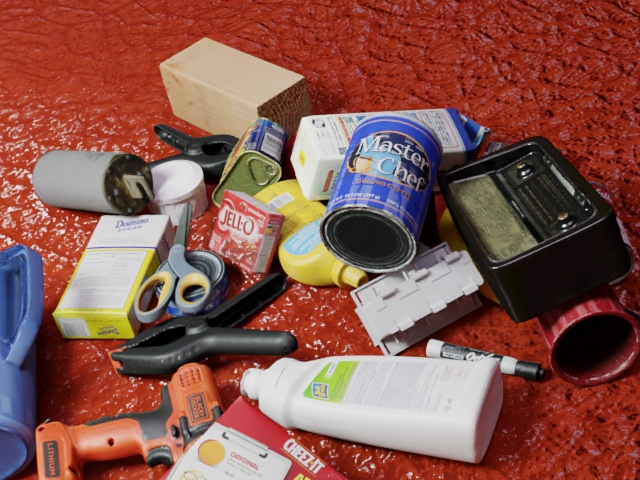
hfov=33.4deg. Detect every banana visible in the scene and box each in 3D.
[{"bbox_3d":[0.180,0.022,1.175,0.069,0.037,0.198,-14,38,-29],"label":"banana"}]

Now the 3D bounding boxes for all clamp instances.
[{"bbox_3d":[-0.166,-0.119,1.424,0.171,0.039,0.120,-1,46,8],"label":"clamp"},{"bbox_3d":[-0.122,0.098,1.151,0.210,0.036,0.164,-15,22,7],"label":"clamp"}]

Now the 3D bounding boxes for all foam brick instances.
[{"bbox_3d":[0.103,-0.034,1.226,0.051,0.078,0.053,-15,42,-4],"label":"foam brick"}]

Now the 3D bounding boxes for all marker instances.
[{"bbox_3d":[0.166,0.121,1.073,0.121,0.020,0.020,11,45,24],"label":"marker"}]

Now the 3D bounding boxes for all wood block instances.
[{"bbox_3d":[-0.114,-0.195,1.460,0.206,0.090,0.090,27,53,38],"label":"wood block"}]

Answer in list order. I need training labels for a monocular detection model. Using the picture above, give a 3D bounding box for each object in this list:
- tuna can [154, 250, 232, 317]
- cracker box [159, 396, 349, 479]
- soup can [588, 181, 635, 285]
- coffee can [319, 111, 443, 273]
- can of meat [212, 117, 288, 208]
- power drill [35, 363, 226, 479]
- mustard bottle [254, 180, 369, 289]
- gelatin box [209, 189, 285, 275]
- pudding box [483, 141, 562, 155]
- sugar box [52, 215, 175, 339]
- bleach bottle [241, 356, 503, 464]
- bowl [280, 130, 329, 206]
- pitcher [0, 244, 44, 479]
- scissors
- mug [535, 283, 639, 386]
[{"bbox_3d":[-0.147,0.050,1.226,0.086,0.034,0.086,-7,40,5],"label":"tuna can"},{"bbox_3d":[-0.076,0.263,0.893,0.164,0.072,0.213,36,55,15],"label":"cracker box"},{"bbox_3d":[0.294,-0.006,1.152,0.068,0.068,0.102,-9,41,4],"label":"soup can"},{"bbox_3d":[0.066,-0.051,1.122,0.103,0.103,0.140,4,50,19],"label":"coffee can"},{"bbox_3d":[-0.084,-0.091,1.325,0.057,0.102,0.084,29,37,-14],"label":"can of meat"},{"bbox_3d":[-0.172,0.214,1.022,0.187,0.057,0.184,-15,43,-6],"label":"power drill"},{"bbox_3d":[-0.008,0.002,1.226,0.096,0.058,0.192,-31,43,-21],"label":"mustard bottle"},{"bbox_3d":[-0.085,-0.010,1.221,0.030,0.073,0.089,6,17,-43],"label":"gelatin box"},{"bbox_3d":[0.232,-0.070,1.264,0.090,0.039,0.113,7,43,21],"label":"pudding box"},{"bbox_3d":[-0.236,0.041,1.250,0.093,0.048,0.176,0,38,14],"label":"sugar box"},{"bbox_3d":[0.043,0.150,1.038,0.251,0.068,0.102,5,38,24],"label":"bleach bottle"},{"bbox_3d":[0.015,-0.110,1.355,0.162,0.055,0.162,-7,40,6],"label":"bowl"},{"bbox_3d":[-0.350,0.124,1.110,0.145,0.149,0.243,-8,42,-13],"label":"pitcher"},{"bbox_3d":[-0.147,0.022,1.217,0.096,0.016,0.201,4,42,20],"label":"scissors"},{"bbox_3d":[0.269,0.082,1.045,0.117,0.093,0.081,1,34,-10],"label":"mug"}]
